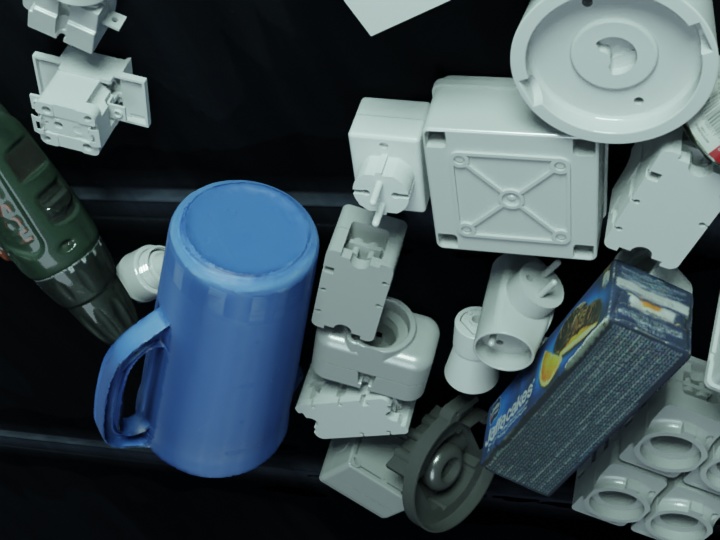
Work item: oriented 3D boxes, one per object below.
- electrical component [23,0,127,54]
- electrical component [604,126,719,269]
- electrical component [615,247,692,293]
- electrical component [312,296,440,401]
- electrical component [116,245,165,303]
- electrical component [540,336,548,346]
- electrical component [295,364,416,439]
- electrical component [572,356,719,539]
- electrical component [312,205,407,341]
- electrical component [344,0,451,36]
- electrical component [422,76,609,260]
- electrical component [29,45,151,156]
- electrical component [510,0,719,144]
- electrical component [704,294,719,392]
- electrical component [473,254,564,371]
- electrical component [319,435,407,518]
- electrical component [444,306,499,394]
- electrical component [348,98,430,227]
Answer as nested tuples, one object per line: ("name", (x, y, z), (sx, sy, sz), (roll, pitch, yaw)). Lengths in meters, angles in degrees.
("electrical component", (-0.179, -0.174, 0.674), (0.066, 0.048, 0.055), (23, 148, -6))
("electrical component", (0.191, -0.054, 0.658), (0.050, 0.055, 0.089), (19, 141, -1))
("electrical component", (0.202, 0.007, 0.740), (0.040, 0.040, 0.046), (-22, 132, 39))
("electrical component", (0.013, 0.059, 0.863), (0.095, 0.053, 0.059), (15, 141, 4))
("electrical component", (-0.166, 0.000, 0.873), (0.062, 0.043, 0.043), (-23, 125, 38))
("electrical component", (0.154, 0.072, 0.828), (0.077, 0.047, 0.065), (11, 140, 10))
("electrical component", (-0.001, 0.105, 0.921), (0.089, 0.055, 0.050), (-8, 134, 29))
("electrical component", (0.257, 0.154, 0.872), (0.105, 0.060, 0.186), (20, 141, -1))
("electrical component", (0.000, 0.000, 0.798), (0.050, 0.055, 0.089), (17, 140, 2))
("electrical component", (0.047, -0.196, 0.545), (0.150, 0.061, 0.089), (-17, 129, 35))
("electrical component", (0.100, -0.064, 0.682), (0.109, 0.056, 0.108), (5, 139, 16))
("electrical component", (-0.187, -0.114, 0.732), (0.081, 0.063, 0.042), (14, 142, 6))
("electrical component", (0.140, -0.129, 0.587), (0.108, 0.060, 0.108), (11, 140, 9))
("electrical component", (0.284, 0.046, 0.707), (0.100, 0.099, 0.048), (21, 154, -3))
("electrical component", (0.118, 0.021, 0.758), (0.044, 0.077, 0.079), (28, 140, -11))
("electrical component", (0.017, 0.186, 1.004), (0.096, 0.061, 0.061), (35, 138, -18))
("electrical component", (0.090, 0.061, 0.846), (0.044, 0.044, 0.065), (10, 136, 10))
("electrical component", (0.018, -0.062, 0.701), (0.047, 0.076, 0.065), (7, 139, 14))
